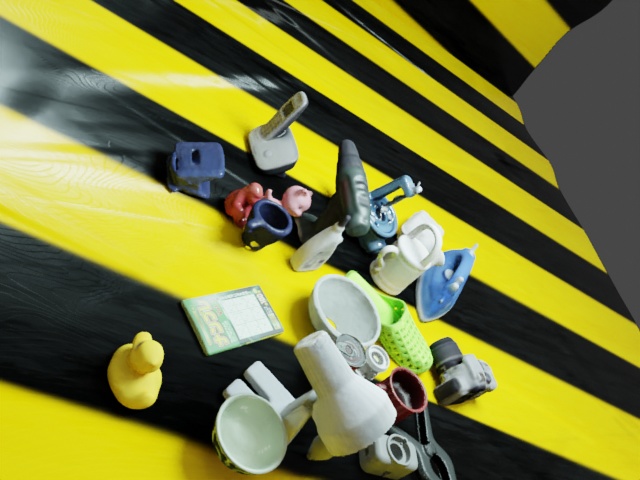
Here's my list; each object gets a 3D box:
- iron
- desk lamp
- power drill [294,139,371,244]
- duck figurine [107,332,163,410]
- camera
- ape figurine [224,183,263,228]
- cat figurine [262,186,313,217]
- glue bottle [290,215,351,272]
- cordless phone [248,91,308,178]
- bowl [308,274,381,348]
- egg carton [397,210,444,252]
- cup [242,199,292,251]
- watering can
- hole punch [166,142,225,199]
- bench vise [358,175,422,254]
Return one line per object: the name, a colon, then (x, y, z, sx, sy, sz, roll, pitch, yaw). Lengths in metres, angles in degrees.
iron: (0.329, 0.101, 1.438, 0.119, 0.141, 0.259, 42, 35, -2)
desk lamp: (-0.014, 0.246, 0.888, 0.203, 0.213, 0.118, 47, 35, 4)
power drill: (0.032, -0.082, 1.273, 0.076, 0.208, 0.229, 13, 45, -36)
duck figurine: (-0.255, 0.183, 0.824, 0.078, 0.086, 0.104, 9, 48, -39)
camera: (0.312, 0.283, 1.271, 0.144, 0.100, 0.136, 5, 50, -42)
ape figurine: (-0.152, -0.082, 1.192, 0.078, 0.092, 0.076, -18, 68, -52)
cat figurine: (-0.075, -0.083, 1.247, 0.128, 0.117, 0.067, 11, 47, -38)
glue bottle: (0.011, 0.004, 1.195, 0.078, 0.173, 0.037, -1, 54, -45)
cordless phone: (-0.084, -0.251, 1.352, 0.094, 0.184, 0.147, 8, 48, -40)
bowl: (0.037, 0.156, 1.151, 0.168, 0.074, 0.167, 26, 39, -23)
egg carton: (0.276, -0.016, 1.568, 0.107, 0.069, 0.151, 46, 35, 3)
cup: (-0.124, -0.018, 1.153, 0.091, 0.094, 0.118, 52, 36, 11)
watering can: (0.218, 0.036, 1.349, 0.173, 0.193, 0.101, -10, 61, -49)
hole punch: (-0.253, -0.151, 1.163, 0.101, 0.091, 0.108, 16, 43, -33)
bench vise: (0.131, -0.099, 1.379, 0.207, 0.219, 0.122, 46, 35, 4)
